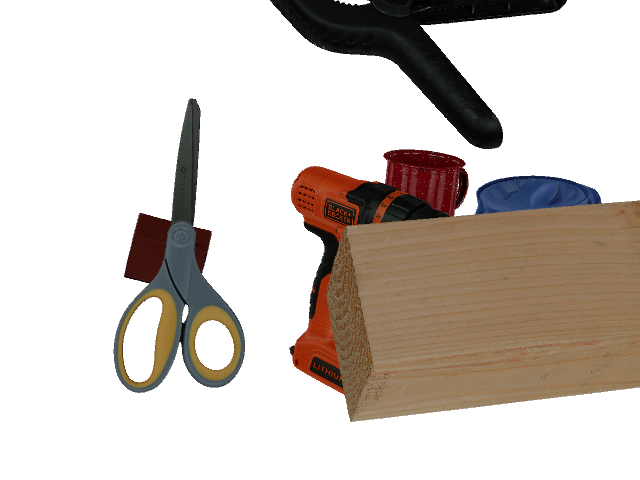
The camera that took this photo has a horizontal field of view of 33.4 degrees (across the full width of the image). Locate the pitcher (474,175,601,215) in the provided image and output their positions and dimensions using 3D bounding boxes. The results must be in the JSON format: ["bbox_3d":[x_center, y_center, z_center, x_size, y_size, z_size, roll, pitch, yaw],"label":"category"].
[{"bbox_3d":[0.273,0.045,1.334,0.149,0.243,0.145,1,22,14],"label":"pitcher"}]

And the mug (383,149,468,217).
[{"bbox_3d":[0.124,-0.056,1.227,0.117,0.081,0.093,-9,22,-38],"label":"mug"}]

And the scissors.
[{"bbox_3d":[-0.078,0.011,0.724,0.096,0.202,0.016,20,-8,-3],"label":"scissors"}]

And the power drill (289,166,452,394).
[{"bbox_3d":[0.045,0.043,0.914,0.185,0.188,0.057,24,26,38],"label":"power drill"}]

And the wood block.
[{"bbox_3d":[0.116,0.041,0.640,0.206,0.091,0.090,-5,-29,-11],"label":"wood block"}]

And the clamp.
[{"bbox_3d":[0.051,-0.143,0.709,0.210,0.164,0.036,16,-38,6],"label":"clamp"}]

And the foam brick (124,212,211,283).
[{"bbox_3d":[-0.155,0.014,1.086,0.078,0.051,0.053,15,26,-7],"label":"foam brick"}]
